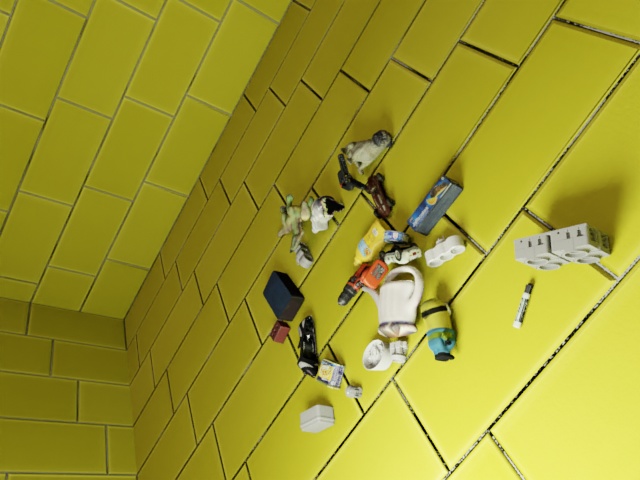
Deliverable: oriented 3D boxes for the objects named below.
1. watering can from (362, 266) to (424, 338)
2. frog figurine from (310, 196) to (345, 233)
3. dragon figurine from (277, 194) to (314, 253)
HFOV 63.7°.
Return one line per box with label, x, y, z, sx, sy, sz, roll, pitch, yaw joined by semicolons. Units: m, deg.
watering can;0.229;0.209;1.676;0.343;0.103;0.228;-34;45;59
frog figurine;0.007;-0.108;2.139;0.157;0.122;0.140;-40;10;50
dragon figurine;-0.121;-0.053;2.256;0.401;0.122;0.249;121;160;-46
